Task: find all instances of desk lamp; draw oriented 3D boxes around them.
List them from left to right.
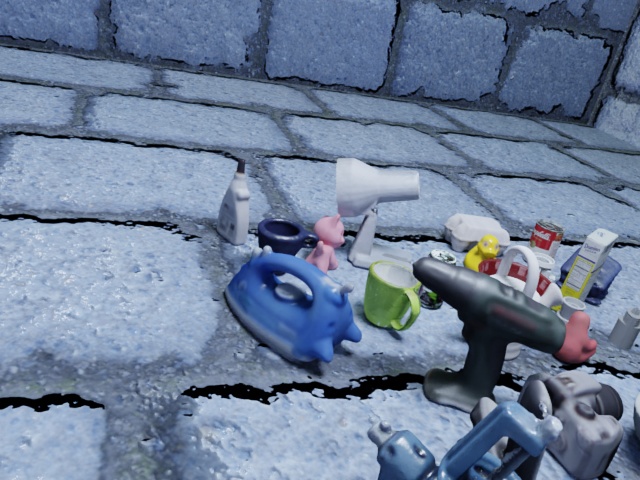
[{"bbox_3d":[0.114,-0.055,1.182,0.203,0.213,0.118,13,26,1],"label":"desk lamp"}]

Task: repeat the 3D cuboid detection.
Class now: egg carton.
[{"bbox_3d":[0.377,-0.012,1.383,0.150,0.069,0.107,6,26,-13],"label":"egg carton"}]

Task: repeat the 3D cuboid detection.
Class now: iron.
[{"bbox_3d":[-0.053,0.082,0.911,0.257,0.141,0.119,27,29,28],"label":"iron"}]

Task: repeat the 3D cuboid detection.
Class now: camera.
[{"bbox_3d":[0.381,0.246,0.820,0.137,0.101,0.142,0,28,-25],"label":"camera"}]

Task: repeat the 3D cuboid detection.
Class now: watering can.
[{"bbox_3d":[0.332,0.100,0.989,0.173,0.194,0.100,-6,31,-34],"label":"watering can"}]

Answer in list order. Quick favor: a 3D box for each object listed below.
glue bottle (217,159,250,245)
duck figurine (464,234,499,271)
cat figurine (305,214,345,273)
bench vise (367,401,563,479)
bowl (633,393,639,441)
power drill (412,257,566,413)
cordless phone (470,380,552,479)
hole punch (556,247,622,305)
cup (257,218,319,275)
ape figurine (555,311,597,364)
[{"bbox_3d":[-0.167,-0.081,1.153,0.037,0.173,0.077,-12,35,-40],"label":"glue bottle"},{"bbox_3d":[0.369,0.027,1.279,0.077,0.086,0.104,13,26,0],"label":"duck figurine"},{"bbox_3d":[0.010,0.004,1.125,0.067,0.118,0.128,17,26,9],"label":"cat figurine"},{"bbox_3d":[0.142,0.241,0.585,0.207,0.220,0.122,19,26,13],"label":"bench vise"},{"bbox_3d":[0.525,0.293,0.820,0.167,0.075,0.167,10,26,-5],"label":"bowl"},{"bbox_3d":[0.222,0.143,0.833,0.229,0.208,0.076,15,26,5],"label":"power drill"},{"bbox_3d":[0.237,0.229,0.692,0.094,0.185,0.147,11,26,-2],"label":"cordless phone"},{"bbox_3d":[0.600,0.077,1.277,0.108,0.091,0.101,32,32,35],"label":"hole punch"},{"bbox_3d":[-0.066,0.019,1.087,0.118,0.095,0.091,8,26,-9],"label":"cup"},{"bbox_3d":[0.455,0.169,1.022,0.076,0.092,0.077,-11,34,-39],"label":"ape figurine"}]
